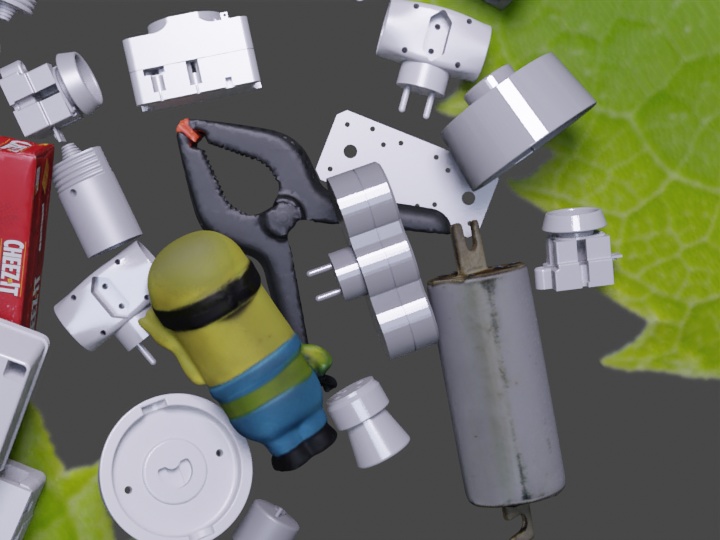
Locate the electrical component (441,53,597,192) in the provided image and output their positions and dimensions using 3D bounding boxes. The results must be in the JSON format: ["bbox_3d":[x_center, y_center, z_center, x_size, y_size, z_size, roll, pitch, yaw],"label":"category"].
[{"bbox_3d":[0.108,-0.112,0.774,0.108,0.108,0.060,-35,88,-2],"label":"electrical component"}]

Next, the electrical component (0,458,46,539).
[{"bbox_3d":[-0.316,0.164,0.772,0.150,0.062,0.089,23,90,-5],"label":"electrical component"}]

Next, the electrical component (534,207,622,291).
[{"bbox_3d":[0.163,-0.017,0.810,0.066,0.048,0.055,-7,100,-4],"label":"electrical component"}]

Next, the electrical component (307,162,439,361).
[{"bbox_3d":[0.000,0.000,0.762,0.074,0.052,0.138,-20,99,-5],"label":"electrical component"}]

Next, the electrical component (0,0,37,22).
[{"bbox_3d":[-0.245,-0.219,0.774,0.043,0.043,0.081,18,91,-5],"label":"electrical component"}]

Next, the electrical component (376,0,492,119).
[{"bbox_3d":[0.050,-0.153,0.798,0.077,0.043,0.079,15,91,-5],"label":"electrical component"}]

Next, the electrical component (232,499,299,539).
[{"bbox_3d":[-0.078,0.208,0.801,0.040,0.040,0.078,33,89,-5],"label":"electrical component"}]

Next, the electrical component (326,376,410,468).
[{"bbox_3d":[0.005,0.113,0.802,0.045,0.045,0.055,-29,93,-3],"label":"electrical component"}]

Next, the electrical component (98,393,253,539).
[{"bbox_3d":[-0.138,0.147,0.780,0.108,0.060,0.108,5,75,-20],"label":"electrical component"}]

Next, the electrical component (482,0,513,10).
[{"bbox_3d":[0.091,-0.249,0.796,0.083,0.047,0.075,27,90,-5],"label":"electrical component"}]

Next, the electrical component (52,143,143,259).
[{"bbox_3d":[-0.196,-0.054,0.783,0.043,0.043,0.081,-25,93,-3],"label":"electrical component"}]

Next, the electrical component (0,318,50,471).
[{"bbox_3d":[-0.278,0.079,0.713,0.109,0.056,0.108,22,106,-9],"label":"electrical component"}]

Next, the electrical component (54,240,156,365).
[{"bbox_3d":[-0.168,0.033,0.788,0.077,0.043,0.079,-39,95,-2],"label":"electrical component"}]

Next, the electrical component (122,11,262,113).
[{"bbox_3d":[-0.122,-0.153,0.782,0.089,0.050,0.055,-12,93,-4],"label":"electrical component"}]

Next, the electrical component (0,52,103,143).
[{"bbox_3d":[-0.221,-0.127,0.778,0.055,0.048,0.066,-24,93,4],"label":"electrical component"}]
